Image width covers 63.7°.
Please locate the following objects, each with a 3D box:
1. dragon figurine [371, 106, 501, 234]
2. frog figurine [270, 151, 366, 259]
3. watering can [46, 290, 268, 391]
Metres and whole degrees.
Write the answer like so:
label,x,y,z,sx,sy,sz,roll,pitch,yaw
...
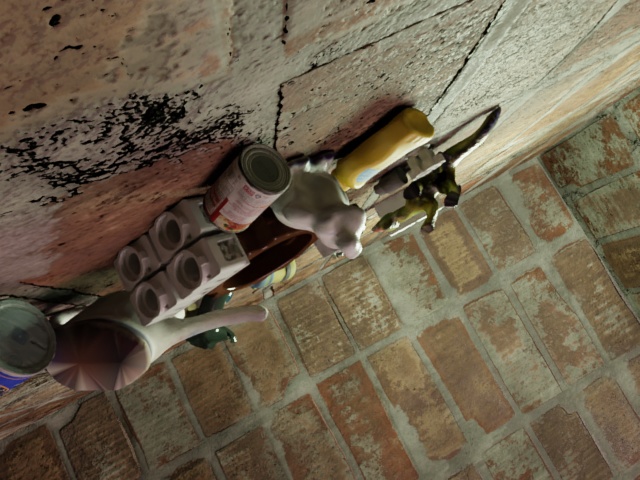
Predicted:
label,x,y,z,sx,sy,sz,roll,pitch,yaw
dragon figurine,0.274,-0.159,1.257,0.407,0.121,0.246,-49,-169,11
frog figurine,0.002,-0.038,0.749,0.121,0.160,0.138,-30,172,19
watering can,-0.264,0.139,0.795,0.348,0.103,0.226,-1,-167,1
